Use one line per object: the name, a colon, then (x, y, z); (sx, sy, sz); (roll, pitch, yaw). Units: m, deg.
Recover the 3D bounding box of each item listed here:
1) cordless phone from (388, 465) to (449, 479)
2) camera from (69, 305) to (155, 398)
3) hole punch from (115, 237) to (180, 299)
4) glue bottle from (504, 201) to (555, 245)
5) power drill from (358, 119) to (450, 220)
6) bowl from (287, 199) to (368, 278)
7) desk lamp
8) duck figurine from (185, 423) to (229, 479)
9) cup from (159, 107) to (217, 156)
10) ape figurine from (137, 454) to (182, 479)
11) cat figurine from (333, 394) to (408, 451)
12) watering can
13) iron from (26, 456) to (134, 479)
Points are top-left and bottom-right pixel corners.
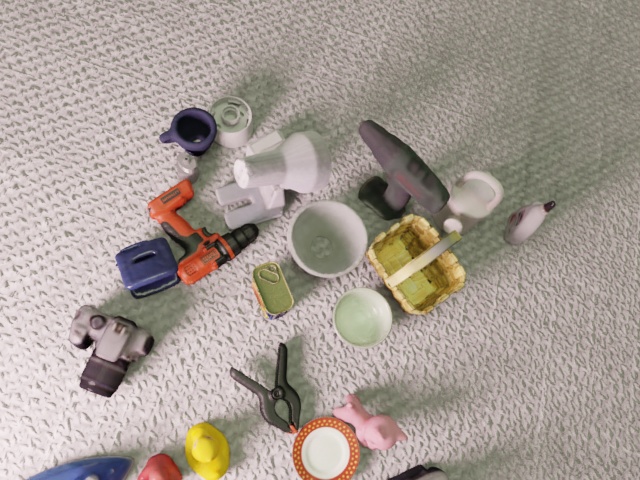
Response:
cordless phone: (0.179, 0.464, 1.008); (0.148, 0.185, 0.094); (-23, 78, -17)
camera: (-0.390, 0.203, 1.028); (0.143, 0.100, 0.137); (22, 70, -3)
hole punch: (-0.332, 0.048, 1.094); (0.109, 0.091, 0.101); (-22, 78, -17)
glue bottle: (0.457, -0.049, 1.233); (0.037, 0.173, 0.078); (20, 70, -3)
power drill: (0.151, -0.127, 1.180); (0.229, 0.208, 0.076); (38, 70, 3)
bowl: (0.011, 0.004, 1.182); (0.167, 0.074, 0.167); (3, 72, -10)
desk lamp: (-0.094, -0.117, 1.127); (0.203, 0.213, 0.118); (-19, 77, -16)
duck figurine: (-0.200, 0.376, 1.016); (0.078, 0.086, 0.104); (-23, 78, -17)
cup: (-0.272, -0.209, 1.186); (0.118, 0.095, 0.091); (-21, 77, -16)
ape figurine: (-0.277, 0.410, 0.987); (0.078, 0.092, 0.076); (8, 71, -8)
cat figurine: (0.094, 0.344, 1.066); (0.128, 0.117, 0.067); (41, 70, 4)
watering can: (0.315, -0.080, 1.204); (0.101, 0.194, 0.173); (17, 70, -5)
iron: (-0.433, 0.426, 0.926); (0.259, 0.141, 0.118); (-27, 79, -17)
